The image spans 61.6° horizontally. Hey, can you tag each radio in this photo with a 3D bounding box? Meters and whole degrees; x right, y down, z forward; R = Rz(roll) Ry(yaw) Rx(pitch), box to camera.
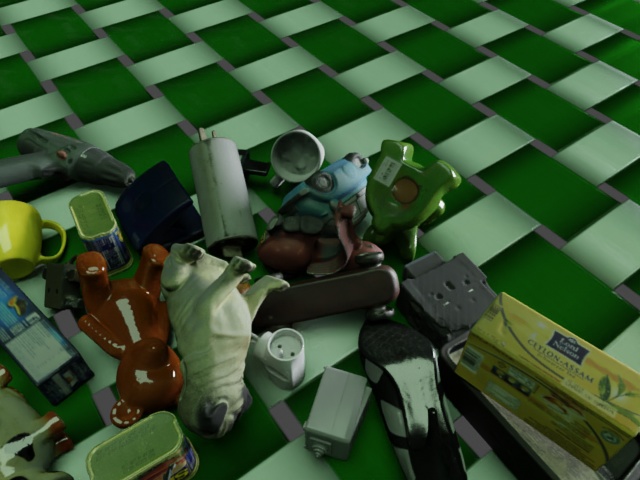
[{"bbox_3d":[0.253,0.196,0.621,0.131,0.073,0.230,-27,55,-21],"label":"radio"}]

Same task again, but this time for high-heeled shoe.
[{"bbox_3d":[0.105,0.201,0.641,0.086,0.145,0.249,-11,22,-6],"label":"high-heeled shoe"}]

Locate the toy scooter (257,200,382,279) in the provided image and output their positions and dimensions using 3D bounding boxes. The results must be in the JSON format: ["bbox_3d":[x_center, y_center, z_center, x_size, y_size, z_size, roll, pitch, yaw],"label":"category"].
[{"bbox_3d":[-0.002,-0.002,0.750,0.184,0.135,0.075,5,50,5],"label":"toy scooter"}]

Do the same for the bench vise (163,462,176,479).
[{"bbox_3d":[-0.206,0.333,0.470,0.241,0.128,0.224,0,51,-10],"label":"bench vise"}]

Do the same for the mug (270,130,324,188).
[{"bbox_3d":[-0.037,-0.133,0.896,0.081,0.109,0.107,37,18,-1],"label":"mug"}]

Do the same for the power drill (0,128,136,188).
[{"bbox_3d":[-0.444,-0.109,0.854,0.232,0.085,0.207,26,43,25],"label":"power drill"}]

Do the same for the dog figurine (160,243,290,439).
[{"bbox_3d":[-0.143,0.111,0.618,0.173,0.121,0.190,9,74,43],"label":"dog figurine"}]

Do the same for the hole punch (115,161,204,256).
[{"bbox_3d":[-0.248,-0.045,0.818,0.116,0.092,0.142,-29,59,-18],"label":"hole punch"}]

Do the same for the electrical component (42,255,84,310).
[{"bbox_3d":[-0.342,0.057,0.736,0.102,0.045,0.078,-8,82,39],"label":"electrical component"}]

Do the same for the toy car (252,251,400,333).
[{"bbox_3d":[0.004,0.074,0.711,0.202,0.053,0.089,-13,91,3],"label":"toy car"}]

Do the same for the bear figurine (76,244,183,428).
[{"bbox_3d":[-0.221,0.114,0.655,0.120,0.131,0.196,-6,40,-32],"label":"bear figurine"}]

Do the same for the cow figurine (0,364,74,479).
[{"bbox_3d":[-0.337,0.238,0.575,0.195,0.085,0.127,32,50,21],"label":"cow figurine"}]

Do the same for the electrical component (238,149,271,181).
[{"bbox_3d":[-0.142,-0.116,0.903,0.119,0.047,0.075,7,50,5],"label":"electrical component"}]

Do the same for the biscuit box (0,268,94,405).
[{"bbox_3d":[-0.380,0.119,0.690,0.203,0.062,0.059,34,58,26],"label":"biscuit box"}]

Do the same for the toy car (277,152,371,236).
[{"bbox_3d":[0.022,-0.059,0.829,0.162,0.109,0.103,-33,92,-36],"label":"toy car"}]

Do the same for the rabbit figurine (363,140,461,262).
[{"bbox_3d":[0.136,-0.050,0.797,0.121,0.170,0.159,22,94,19],"label":"rabbit figurine"}]

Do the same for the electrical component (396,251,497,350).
[{"bbox_3d":[0.172,0.080,0.733,0.115,0.058,0.134,-24,54,-22],"label":"electrical component"}]

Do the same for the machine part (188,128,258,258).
[{"bbox_3d":[-0.146,-0.065,0.809,0.079,0.079,0.243,-12,69,-11],"label":"machine part"}]

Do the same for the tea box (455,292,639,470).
[{"bbox_3d":[0.236,0.143,0.556,0.170,0.098,0.068,34,57,24],"label":"tea box"}]
